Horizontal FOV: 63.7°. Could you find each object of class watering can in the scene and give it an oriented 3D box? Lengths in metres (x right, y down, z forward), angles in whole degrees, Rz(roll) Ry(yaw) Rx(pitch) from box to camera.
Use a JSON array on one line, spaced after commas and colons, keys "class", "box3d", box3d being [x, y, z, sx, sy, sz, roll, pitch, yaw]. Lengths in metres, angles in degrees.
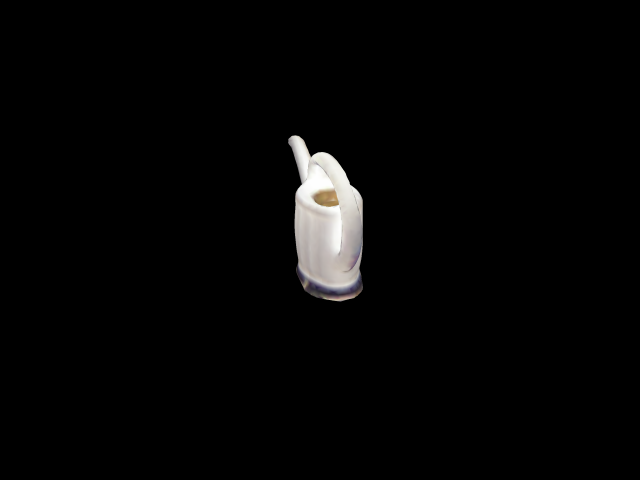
[{"class": "watering can", "box3d": [0.003, -0.043, 0.850, 0.104, 0.220, 0.353, -6, 25, -13]}]
